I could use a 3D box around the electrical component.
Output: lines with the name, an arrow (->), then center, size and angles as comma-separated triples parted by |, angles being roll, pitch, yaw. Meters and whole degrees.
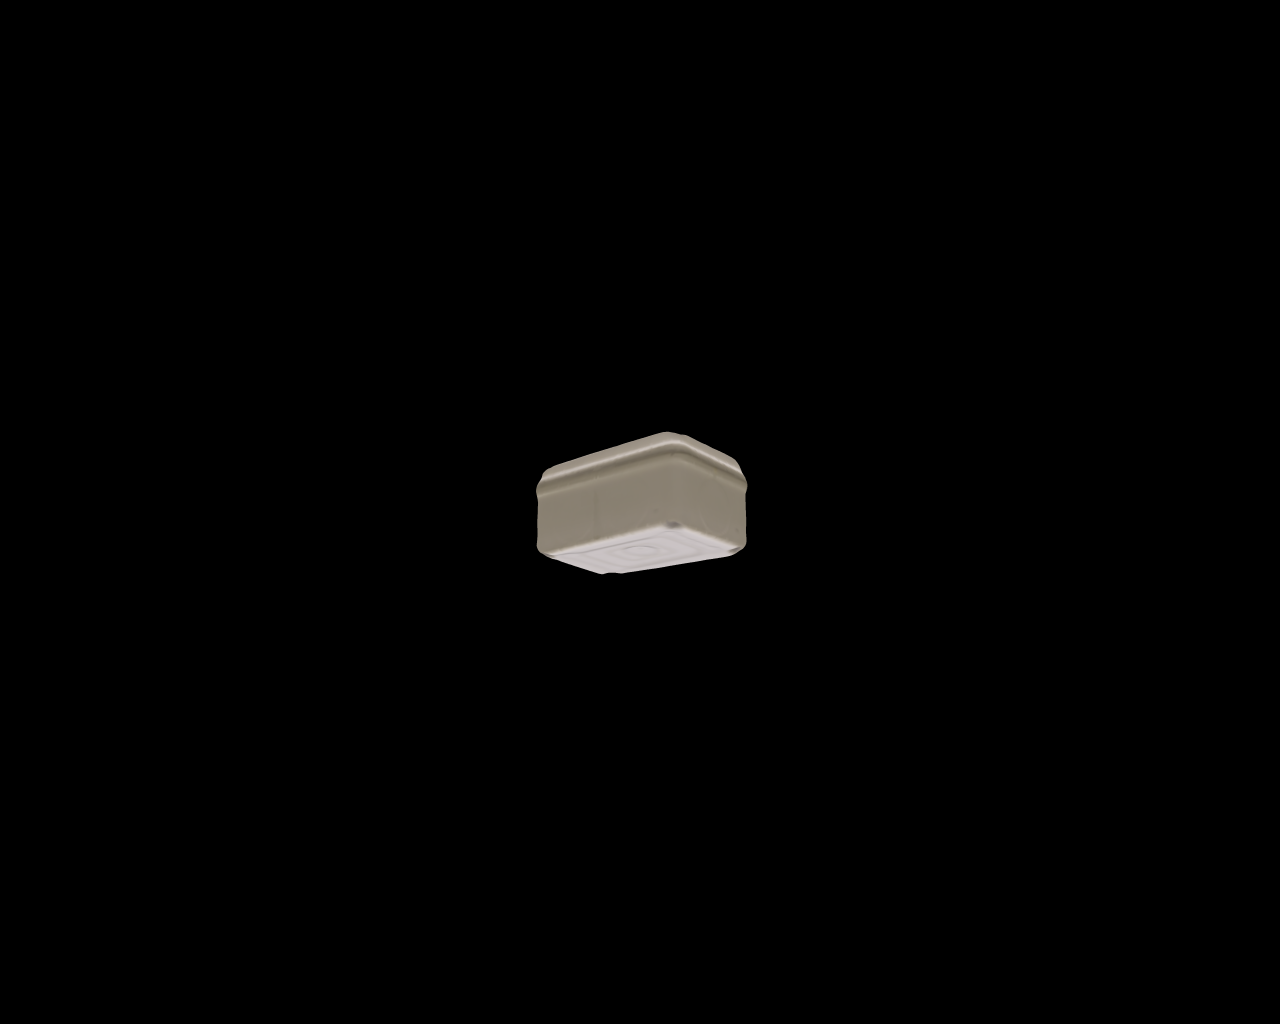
electrical component -> 0.001, -0.003, 0.650 | 0.113, 0.057, 0.078 | -13, -22, 36
